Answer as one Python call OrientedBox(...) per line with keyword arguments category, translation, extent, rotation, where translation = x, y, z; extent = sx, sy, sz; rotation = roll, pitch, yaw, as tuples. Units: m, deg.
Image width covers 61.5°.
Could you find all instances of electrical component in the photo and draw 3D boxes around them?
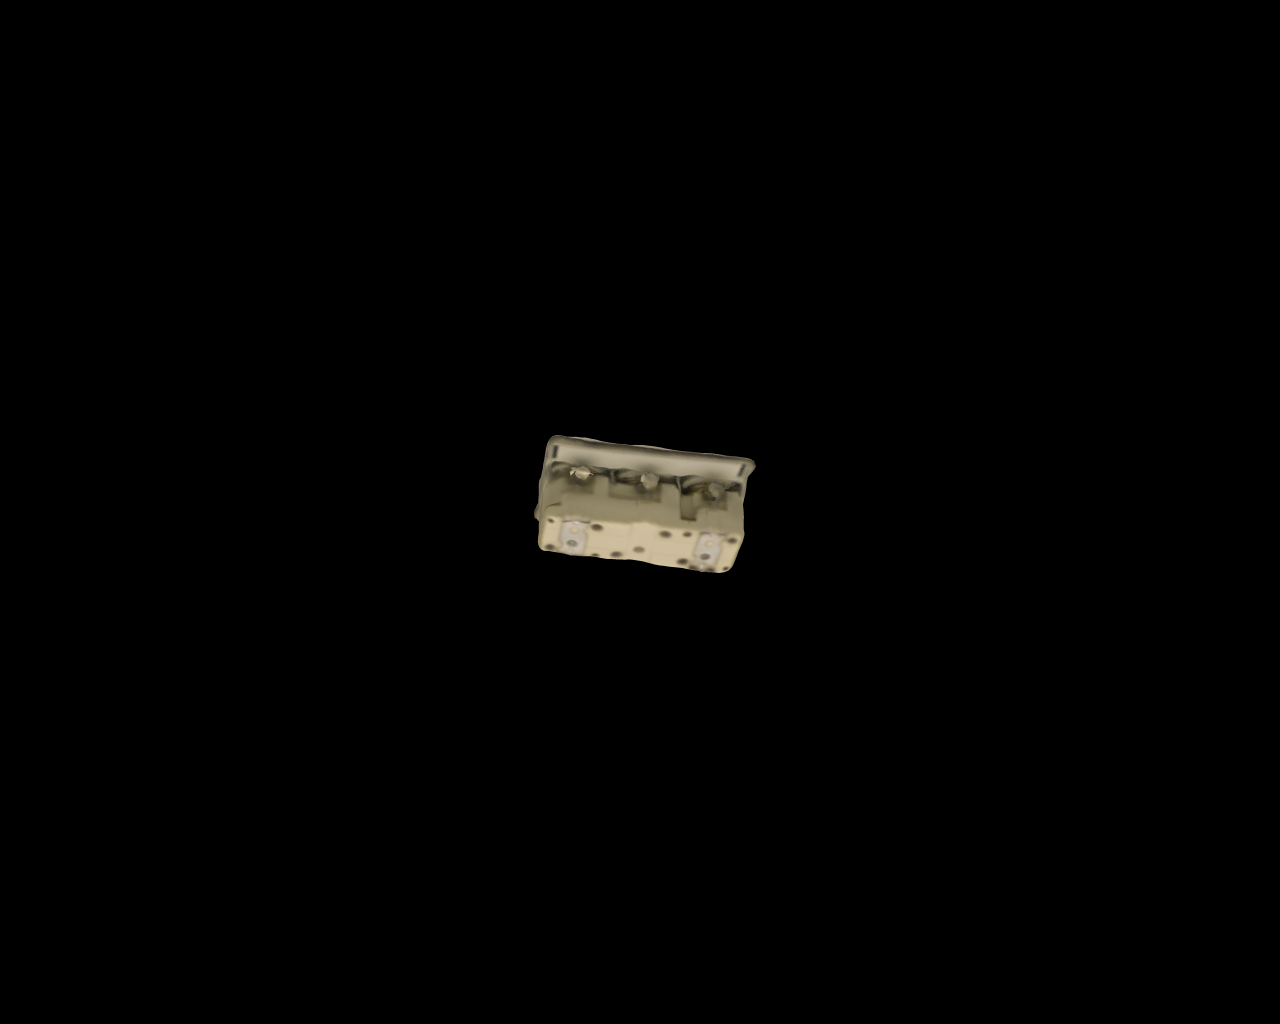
OrientedBox(category="electrical component", translation=(0.001, -0.003, 0.650), extent=(0.121, 0.063, 0.078), rotation=(7, -39, -9))
